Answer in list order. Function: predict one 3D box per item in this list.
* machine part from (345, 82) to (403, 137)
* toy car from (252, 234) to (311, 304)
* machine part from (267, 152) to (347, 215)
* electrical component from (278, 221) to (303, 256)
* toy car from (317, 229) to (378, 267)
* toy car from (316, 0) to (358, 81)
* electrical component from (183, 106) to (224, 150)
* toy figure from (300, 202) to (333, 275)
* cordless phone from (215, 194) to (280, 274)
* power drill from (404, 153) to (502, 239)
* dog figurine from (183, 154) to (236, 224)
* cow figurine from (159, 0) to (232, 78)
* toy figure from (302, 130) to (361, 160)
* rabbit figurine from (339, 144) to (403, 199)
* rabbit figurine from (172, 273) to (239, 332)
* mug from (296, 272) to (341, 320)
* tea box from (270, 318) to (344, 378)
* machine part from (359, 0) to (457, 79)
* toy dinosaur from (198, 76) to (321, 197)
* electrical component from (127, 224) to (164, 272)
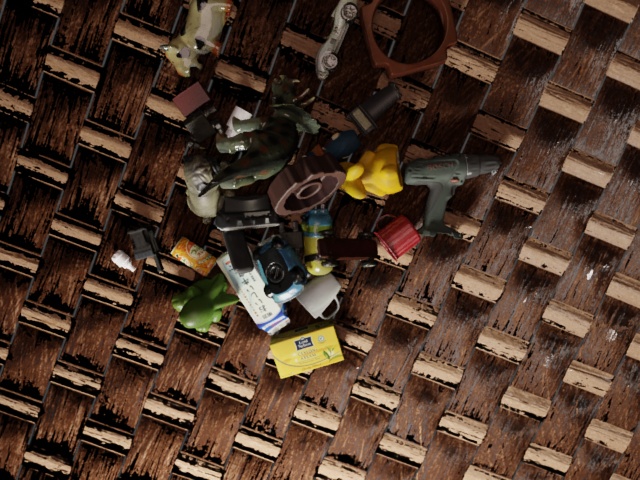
[{"bbox_3d":[0.135,-0.318,1.288,0.139,0.039,0.084,-43,89,8],"label":"machine part"},{"bbox_3d":[-0.088,0.069,1.299,0.109,0.103,0.161,-32,75,20],"label":"toy car"},{"bbox_3d":[-0.031,-0.123,1.199,0.179,0.179,0.056,-30,72,4],"label":"machine part"},{"bbox_3d":[-0.075,0.000,1.343,0.063,0.021,0.094,-5,100,0],"label":"electrical component"},{"bbox_3d":[0.063,0.022,1.285,0.202,0.053,0.089,1,82,-42],"label":"toy car"},{"bbox_3d":[0.035,-0.466,1.243,0.056,0.073,0.201,22,98,-8],"label":"toy car"},{"bbox_3d":[-0.277,-0.262,1.276,0.102,0.045,0.078,-27,139,0],"label":"electrical component"},{"bbox_3d":[-0.007,-0.004,1.310,0.082,0.089,0.180,2,102,7],"label":"toy figure"},{"bbox_3d":[-0.158,-0.010,1.251,0.146,0.088,0.184,-6,58,-24],"label":"cordless phone"},{"bbox_3d":[0.318,-0.107,1.304,0.232,0.086,0.207,3,103,0],"label":"power drill"},{"bbox_3d":[-0.271,-0.113,1.237,0.121,0.190,0.172,-9,101,1],"label":"dog figurine"},{"bbox_3d":[-0.286,-0.469,1.233,0.127,0.085,0.194,19,101,-10],"label":"cow figurine"},{"bbox_3d":[0.024,-0.210,1.294,0.154,0.058,0.064,-26,93,8],"label":"toy figure"},{"bbox_3d":[0.104,-0.149,1.271,0.173,0.162,0.121,-1,112,17],"label":"rabbit figurine"},{"bbox_3d":[-0.274,0.161,1.291,0.159,0.170,0.121,-32,99,5],"label":"rabbit figurine"},{"bbox_3d":[0.008,0.138,1.339,0.107,0.081,0.109,-44,93,-3],"label":"mug"},{"bbox_3d":[-0.033,0.274,1.365,0.170,0.068,0.098,-18,100,3],"label":"tea box"},{"bbox_3d":[0.200,-0.486,1.237,0.202,0.087,0.200,-15,99,3],"label":"machine part"},{"bbox_3d":[-0.113,-0.208,1.175,0.192,0.405,0.131,-7,131,19],"label":"toy dinosaur"},{"bbox_3d":[-0.423,0.023,1.317,0.048,0.075,0.119,-15,102,0],"label":"electrical component"}]
